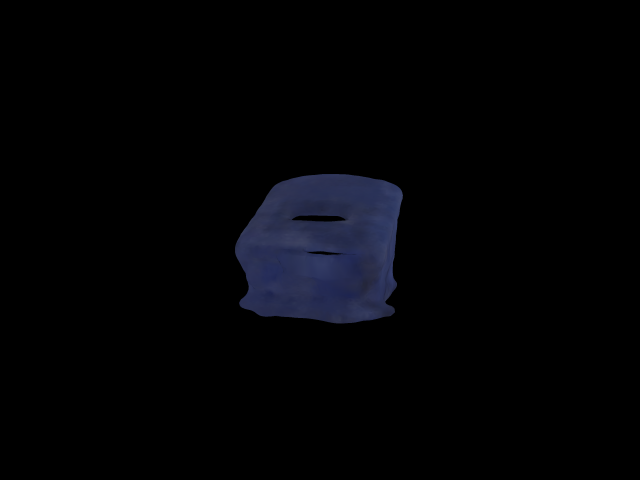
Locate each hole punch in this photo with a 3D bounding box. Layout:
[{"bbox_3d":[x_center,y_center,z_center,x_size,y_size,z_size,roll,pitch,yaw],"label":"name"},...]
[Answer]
[{"bbox_3d":[0.004,0.001,0.400,0.108,0.091,0.101,3,10,15],"label":"hole punch"}]
